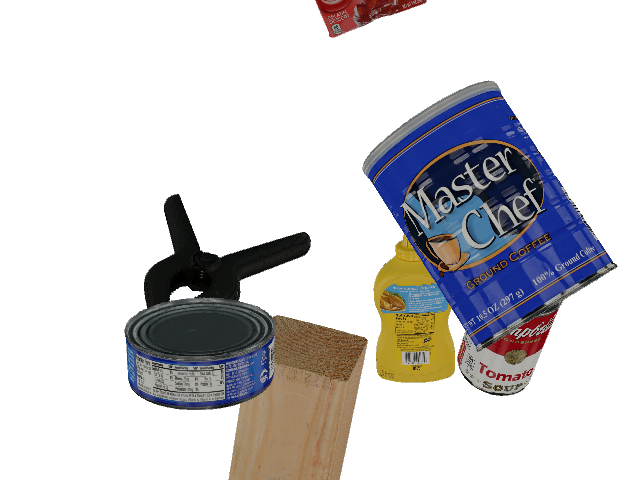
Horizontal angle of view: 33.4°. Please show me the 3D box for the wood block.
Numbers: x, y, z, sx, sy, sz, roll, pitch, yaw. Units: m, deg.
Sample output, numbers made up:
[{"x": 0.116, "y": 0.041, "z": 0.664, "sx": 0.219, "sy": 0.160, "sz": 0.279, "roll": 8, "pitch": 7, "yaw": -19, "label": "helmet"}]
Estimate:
[{"x": -0.026, "y": 0.184, "z": 0.956, "sx": 0.090, "sy": 0.206, "sz": 0.090, "roll": 14, "pitch": 23, "yaw": 9, "label": "wood block"}]

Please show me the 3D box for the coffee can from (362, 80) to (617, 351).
[{"x": 0.106, "y": -0.015, "z": 0.680, "sx": 0.102, "sy": 0.140, "sz": 0.103, "roll": -31, "pitch": -10, "yaw": -6, "label": "coffee can"}]

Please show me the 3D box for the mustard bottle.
[{"x": 0.112, "y": 0.075, "z": 1.275, "sx": 0.096, "sy": 0.192, "sz": 0.058, "roll": -1, "pitch": 23, "yaw": 5, "label": "mustard bottle"}]

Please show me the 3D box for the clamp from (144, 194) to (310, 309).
[{"x": -0.124, "y": 0.025, "z": 1.072, "sx": 0.165, "sy": 0.036, "sz": 0.209, "roll": 20, "pitch": 38, "yaw": 17, "label": "clamp"}]

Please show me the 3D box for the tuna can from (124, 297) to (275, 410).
[{"x": -0.068, "y": 0.064, "z": 0.612, "sx": 0.086, "sy": 0.034, "sz": 0.086, "roll": 0, "pitch": 19, "yaw": 0, "label": "tuna can"}]

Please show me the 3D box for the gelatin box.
[{"x": 0.036, "y": -0.220, "z": 0.893, "sx": 0.089, "sy": 0.073, "sz": 0.030, "roll": -18, "pitch": 28, "yaw": 13, "label": "gelatin box"}]

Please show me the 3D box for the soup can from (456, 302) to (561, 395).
[{"x": 0.160, "y": 0.075, "z": 0.911, "sx": 0.068, "sy": 0.102, "sz": 0.068, "roll": 6, "pitch": 41, "yaw": -5, "label": "soup can"}]
